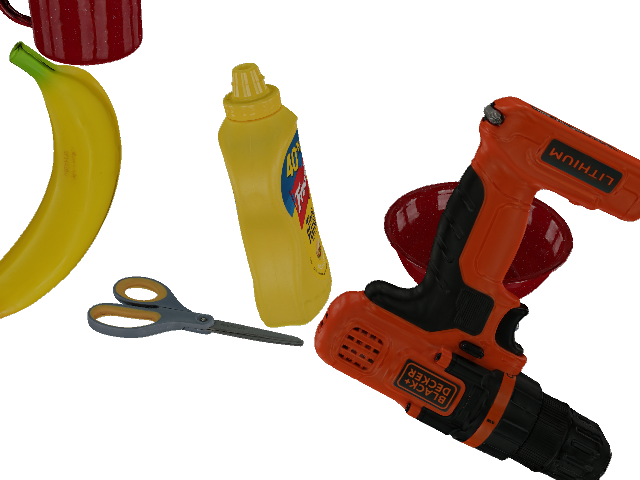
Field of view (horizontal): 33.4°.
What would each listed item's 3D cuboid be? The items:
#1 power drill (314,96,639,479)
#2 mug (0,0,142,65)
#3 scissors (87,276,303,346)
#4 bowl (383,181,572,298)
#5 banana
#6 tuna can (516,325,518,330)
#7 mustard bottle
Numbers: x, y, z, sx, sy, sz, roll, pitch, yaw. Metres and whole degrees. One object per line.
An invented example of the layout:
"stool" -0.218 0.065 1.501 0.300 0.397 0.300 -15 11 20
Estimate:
"power drill" 0.114 0.030 0.593 0.184 0.188 0.057 27 12 -4
"mug" -0.187 -0.183 0.793 0.117 0.081 0.093 3 34 2
"scissors" -0.119 0.068 1.020 0.201 0.016 0.096 2 33 -6
"bowl" 0.134 0.011 0.929 0.162 0.055 0.162 2 34 -1
"banana" -0.155 -0.026 0.617 0.069 0.198 0.037 11 35 -13
"tuna can" 0.192 0.075 1.236 0.033 0.086 0.086 -28 5 -10
"mustard bottle" -0.036 -0.038 0.789 0.058 0.191 0.096 -5 28 13
